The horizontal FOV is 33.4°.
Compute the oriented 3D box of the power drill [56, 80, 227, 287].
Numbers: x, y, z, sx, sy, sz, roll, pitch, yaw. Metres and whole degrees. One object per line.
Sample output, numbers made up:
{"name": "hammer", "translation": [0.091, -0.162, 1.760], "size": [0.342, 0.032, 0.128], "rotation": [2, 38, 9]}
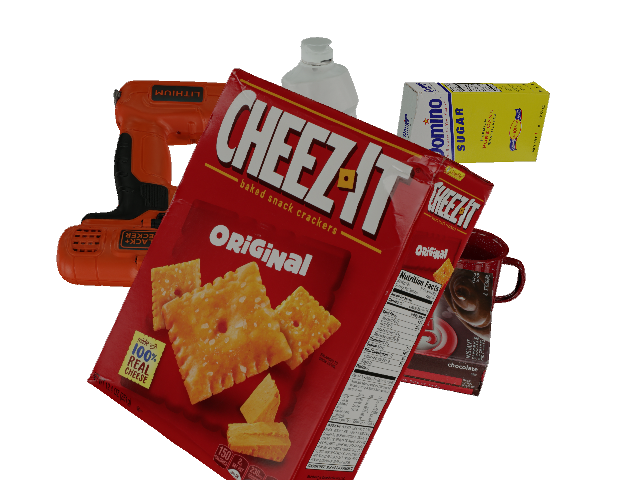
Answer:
{"name": "power drill", "translation": [-0.104, -0.042, 0.842], "size": [0.184, 0.187, 0.057], "rotation": [3, -37, -1]}

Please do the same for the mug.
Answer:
{"name": "mug", "translation": [0.171, 0.041, 1.201], "size": [0.117, 0.081, 0.093], "rotation": [6, 25, 1]}

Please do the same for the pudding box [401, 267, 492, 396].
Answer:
{"name": "pudding box", "translation": [0.083, 0.063, 0.815], "size": [0.090, 0.039, 0.113], "rotation": [11, 34, 4]}

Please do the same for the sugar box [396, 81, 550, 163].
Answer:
{"name": "sugar box", "translation": [0.182, -0.141, 1.283], "size": [0.176, 0.093, 0.048], "rotation": [-5, 28, -20]}

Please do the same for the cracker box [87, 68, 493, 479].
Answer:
{"name": "cracker box", "translation": [-0.023, 0.027, 0.621], "size": [0.164, 0.214, 0.072], "rotation": [27, 4, 34]}

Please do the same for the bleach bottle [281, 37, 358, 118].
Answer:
{"name": "bleach bottle", "translation": [-0.013, -0.078, 1.074], "size": [0.102, 0.251, 0.068], "rotation": [-8, 28, -17]}
